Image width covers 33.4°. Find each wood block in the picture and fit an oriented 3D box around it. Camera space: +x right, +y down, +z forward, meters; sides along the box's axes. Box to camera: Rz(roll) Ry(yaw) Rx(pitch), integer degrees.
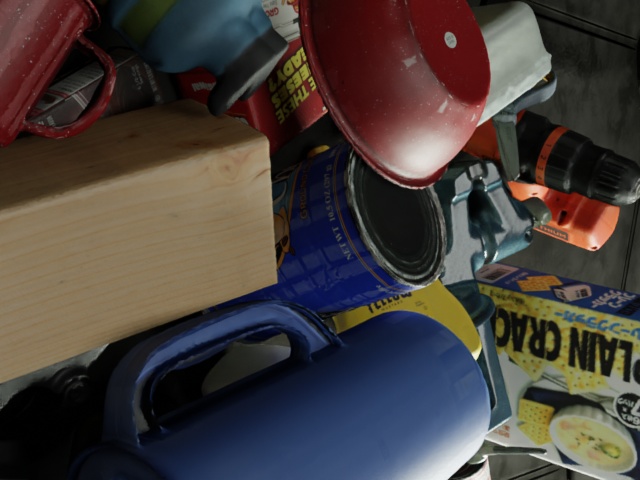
[{"bbox_3d":[-0.134,0.000,0.547,0.205,0.090,0.091,-20,121,-30],"label":"wood block"}]

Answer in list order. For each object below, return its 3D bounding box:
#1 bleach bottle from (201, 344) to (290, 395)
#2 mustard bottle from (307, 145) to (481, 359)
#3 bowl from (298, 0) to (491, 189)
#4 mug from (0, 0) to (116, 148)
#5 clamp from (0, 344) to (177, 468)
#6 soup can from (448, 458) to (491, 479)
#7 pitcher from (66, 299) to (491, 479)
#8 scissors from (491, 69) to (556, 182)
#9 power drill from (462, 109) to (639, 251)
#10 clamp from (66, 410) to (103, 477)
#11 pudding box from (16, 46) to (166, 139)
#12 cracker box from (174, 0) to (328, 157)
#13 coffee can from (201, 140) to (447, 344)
[{"bbox_3d":[-0.010,0.197,0.793,0.068,0.103,0.251,-47,133,-44],"label":"bleach bottle"},{"bbox_3d":[0.035,0.016,0.773,0.096,0.192,0.058,-24,162,-2],"label":"mustard bottle"},{"bbox_3d":[0.058,-0.116,0.659,0.161,0.055,0.162,27,53,-43],"label":"bowl"},{"bbox_3d":[-0.158,-0.093,0.525,0.117,0.093,0.081,31,78,-10],"label":"mug"},{"bbox_3d":[-0.150,0.074,0.633,0.171,0.039,0.120,-17,114,-48],"label":"clamp"},{"bbox_3d":[0.129,0.242,1.010,0.068,0.069,0.102,-38,129,-39],"label":"soup can"},{"bbox_3d":[-0.013,0.118,0.601,0.242,0.145,0.149,-25,150,-44],"label":"pitcher"},{"bbox_3d":[0.166,-0.104,0.868,0.096,0.202,0.016,-7,125,-8],"label":"scissors"},{"bbox_3d":[0.213,-0.053,0.952,0.057,0.185,0.187,-58,149,-6],"label":"power drill"},{"bbox_3d":[-0.145,0.214,0.633,0.210,0.036,0.164,-39,98,-3],"label":"clamp"},{"bbox_3d":[-0.127,-0.045,0.628,0.089,0.039,0.113,-40,128,-34],"label":"pudding box"},{"bbox_3d":[-0.034,-0.185,0.680,0.164,0.072,0.213,-41,131,-37],"label":"cracker box"},{"bbox_3d":[-0.005,0.001,0.689,0.102,0.141,0.103,29,50,-43],"label":"coffee can"}]
